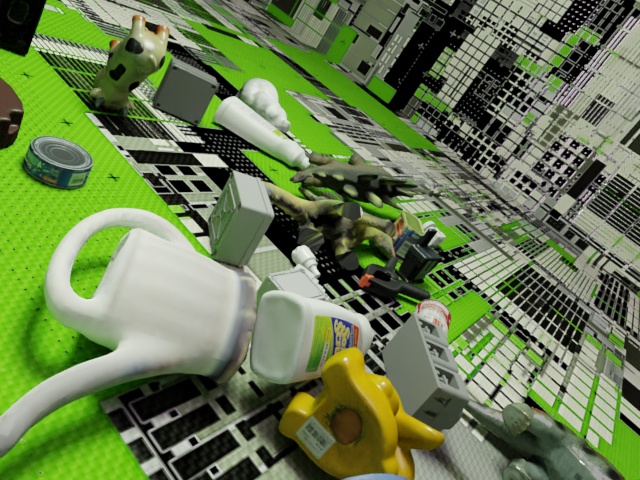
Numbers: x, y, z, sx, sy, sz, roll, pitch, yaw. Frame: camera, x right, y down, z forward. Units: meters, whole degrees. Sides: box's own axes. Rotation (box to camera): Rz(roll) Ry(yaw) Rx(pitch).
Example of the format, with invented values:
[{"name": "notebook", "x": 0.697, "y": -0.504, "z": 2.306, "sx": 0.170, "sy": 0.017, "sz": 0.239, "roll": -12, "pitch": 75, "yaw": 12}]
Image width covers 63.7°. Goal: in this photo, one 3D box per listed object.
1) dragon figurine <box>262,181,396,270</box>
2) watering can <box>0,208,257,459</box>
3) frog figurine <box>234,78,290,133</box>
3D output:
[{"name": "dragon figurine", "x": 0.003, "y": -0.053, "z": 1.053, "sx": 0.408, "sy": 0.121, "sz": 0.245, "roll": 28, "pitch": 7, "yaw": -17}, {"name": "watering can", "x": -0.173, "y": 0.086, "z": 0.526, "sx": 0.223, "sy": 0.102, "sz": 0.355, "roll": 26, "pitch": 28, "yaw": -22}, {"name": "frog figurine", "x": -0.142, "y": -0.363, "z": 1.391, "sx": 0.161, "sy": 0.123, "sz": 0.136, "roll": 30, "pitch": 1, "yaw": 21}]
